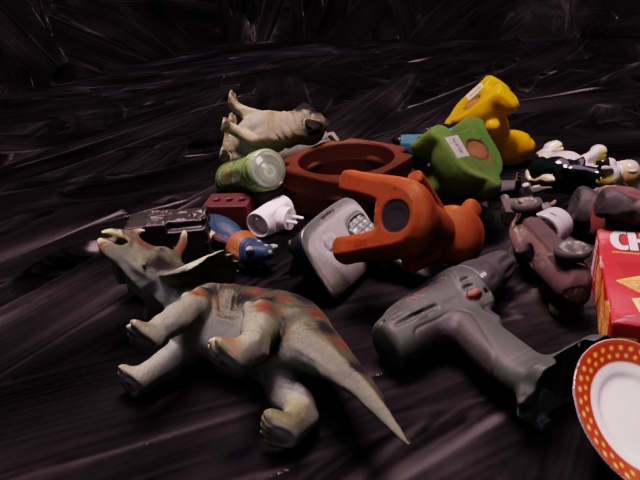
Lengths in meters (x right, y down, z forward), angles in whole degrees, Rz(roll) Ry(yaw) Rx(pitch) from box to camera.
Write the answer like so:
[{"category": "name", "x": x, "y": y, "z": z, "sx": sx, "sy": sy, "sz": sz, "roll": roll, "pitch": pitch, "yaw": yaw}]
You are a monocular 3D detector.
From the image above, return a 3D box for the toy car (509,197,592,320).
[{"category": "toy car", "x": 0.275, "y": 0.015, "z": 0.668, "sx": 0.053, "sy": 0.089, "sz": 0.202, "roll": -9, "pitch": 27, "yaw": 1}]

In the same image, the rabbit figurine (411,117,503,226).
[{"category": "rabbit figurine", "x": 0.202, "y": -0.081, "z": 0.825, "sx": 0.121, "sy": 0.170, "sz": 0.159, "roll": -27, "pitch": 75, "yaw": -32}]

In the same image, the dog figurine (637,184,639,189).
[{"category": "dog figurine", "x": 0.571, "y": -0.064, "z": 0.755, "sx": 0.219, "sy": 0.108, "sz": 0.192, "roll": -29, "pitch": 38, "yaw": -30}]

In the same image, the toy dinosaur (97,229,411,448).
[{"category": "toy dinosaur", "x": -0.073, "y": 0.095, "z": 0.566, "sx": 0.405, "sy": 0.131, "sz": 0.192, "roll": 15, "pitch": 34, "yaw": 23}]

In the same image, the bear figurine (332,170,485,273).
[{"category": "bear figurine", "x": 0.122, "y": -0.016, "z": 0.671, "sx": 0.132, "sy": 0.120, "sz": 0.195, "roll": 2, "pitch": -5, "yaw": 35}]

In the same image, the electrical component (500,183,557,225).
[{"category": "electrical component", "x": 0.325, "y": -0.055, "z": 0.841, "sx": 0.078, "sy": 0.045, "sz": 0.102, "roll": 4, "pitch": 29, "yaw": 15}]

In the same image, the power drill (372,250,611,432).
[{"category": "power drill", "x": 0.187, "y": 0.087, "z": 0.560, "sx": 0.232, "sy": 0.085, "sz": 0.208, "roll": -21, "pitch": 35, "yaw": -24}]

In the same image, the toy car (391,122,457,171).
[{"category": "toy car", "x": 0.210, "y": -0.159, "z": 1.001, "sx": 0.109, "sy": 0.102, "sz": 0.162, "roll": -24, "pitch": 17, "yaw": -26}]

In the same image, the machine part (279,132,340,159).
[{"category": "machine part", "x": -0.070, "y": -0.201, "z": 1.164, "sx": 0.243, "sy": 0.079, "sz": 0.079, "roll": -19, "pitch": 30, "yaw": -23}]

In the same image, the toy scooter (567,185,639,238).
[{"category": "toy scooter", "x": 0.420, "y": -0.032, "z": 0.719, "sx": 0.135, "sy": 0.075, "sz": 0.184, "roll": 12, "pitch": 3, "yaw": 8}]

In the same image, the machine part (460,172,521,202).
[{"category": "machine part", "x": 0.277, "y": -0.092, "z": 0.933, "sx": 0.139, "sy": 0.039, "sz": 0.084, "roll": -3, "pitch": 19, "yaw": 9}]

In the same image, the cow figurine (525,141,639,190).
[{"category": "cow figurine", "x": 0.444, "y": -0.116, "z": 0.912, "sx": 0.098, "sy": 0.068, "sz": 0.168, "roll": -32, "pitch": 34, "yaw": -32}]

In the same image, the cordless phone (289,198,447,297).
[{"category": "cordless phone", "x": 0.065, "y": 0.033, "z": 0.703, "sx": 0.184, "sy": 0.088, "sz": 0.146, "roll": 29, "pitch": 39, "yaw": 19}]

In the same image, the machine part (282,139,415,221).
[{"category": "machine part", "x": 0.048, "y": -0.108, "z": 0.954, "sx": 0.202, "sy": 0.087, "sz": 0.201, "roll": 16, "pitch": 34, "yaw": 38}]

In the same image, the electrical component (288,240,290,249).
[{"category": "electrical component", "x": -0.002, "y": -0.003, "z": 0.828, "sx": 0.094, "sy": 0.021, "sz": 0.063, "roll": -4, "pitch": 27, "yaw": 5}]

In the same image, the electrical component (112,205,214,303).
[{"category": "electrical component", "x": -0.209, "y": 0.020, "z": 0.724, "sx": 0.134, "sy": 0.114, "sz": 0.058, "roll": -9, "pitch": 23, "yaw": -6}]

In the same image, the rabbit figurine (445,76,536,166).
[{"category": "rabbit figurine", "x": 0.334, "y": -0.199, "z": 1.025, "sx": 0.162, "sy": 0.173, "sz": 0.122, "roll": -48, "pitch": 22, "yaw": 16}]

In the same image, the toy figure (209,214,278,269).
[{"category": "toy figure", "x": -0.123, "y": 0.005, "z": 0.801, "sx": 0.064, "sy": 0.057, "sz": 0.155, "roll": -32, "pitch": 41, "yaw": -30}]

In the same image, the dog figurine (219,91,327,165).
[{"category": "dog figurine", "x": -0.092, "y": -0.191, "z": 1.044, "sx": 0.191, "sy": 0.172, "sz": 0.121, "roll": 10, "pitch": 67, "yaw": -8}]
